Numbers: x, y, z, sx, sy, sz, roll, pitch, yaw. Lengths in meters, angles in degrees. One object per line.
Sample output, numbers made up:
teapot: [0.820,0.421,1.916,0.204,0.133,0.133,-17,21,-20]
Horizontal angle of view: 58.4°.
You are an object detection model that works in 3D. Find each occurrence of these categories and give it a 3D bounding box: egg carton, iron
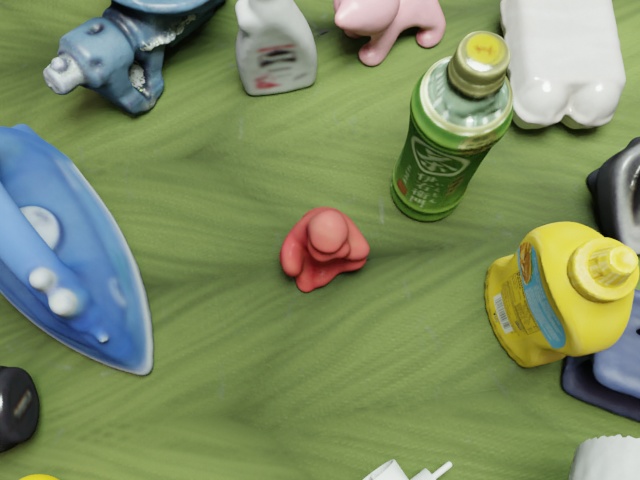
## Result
egg carton: [0.231,-0.178,0.555,0.107,0.069,0.150,-2,73,0]
iron: [-0.231,0.002,0.465,0.119,0.141,0.258,-40,77,-10]

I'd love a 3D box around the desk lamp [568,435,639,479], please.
desk lamp: [0.179,0.231,0.358,0.118,0.213,0.203,25,75,8]

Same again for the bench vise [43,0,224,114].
bench vise: [-0.157,-0.218,0.490,0.121,0.220,0.207,16,74,5]

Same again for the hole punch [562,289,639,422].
hole punch: [0.263,0.090,0.463,0.108,0.091,0.101,18,74,6]

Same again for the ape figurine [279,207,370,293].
ape figurine: [0.005,0.002,0.490,0.077,0.092,0.076,10,74,4]

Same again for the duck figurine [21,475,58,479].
duck figurine: [-0.234,0.234,0.425,0.077,0.086,0.104,9,74,3]

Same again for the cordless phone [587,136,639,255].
cordless phone: [0.317,-0.067,0.461,0.147,0.185,0.094,-25,75,-7]

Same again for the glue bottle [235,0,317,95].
glue bottle: [-0.042,-0.190,0.506,0.078,0.173,0.037,-14,74,-4]

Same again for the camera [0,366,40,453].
camera: [-0.300,0.156,0.441,0.137,0.101,0.143,-10,73,-3]

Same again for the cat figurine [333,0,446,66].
cat figurine: [0.064,-0.229,0.546,0.128,0.118,0.067,-24,74,-6]
